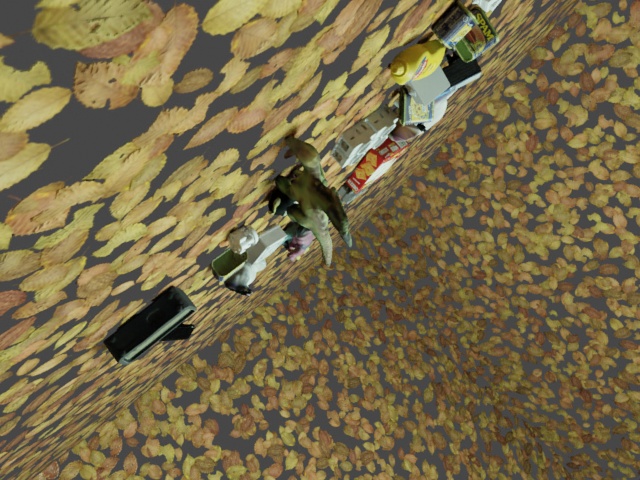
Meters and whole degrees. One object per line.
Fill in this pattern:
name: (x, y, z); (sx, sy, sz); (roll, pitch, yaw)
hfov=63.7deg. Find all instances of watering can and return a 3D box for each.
watering can: (0.288, -0.373, 1.616); (0.228, 0.104, 0.342); (-36, 180, -36)

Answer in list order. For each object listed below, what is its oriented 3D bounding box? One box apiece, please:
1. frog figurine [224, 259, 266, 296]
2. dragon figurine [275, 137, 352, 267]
frog figurine: (-0.241, 0.091, 1.660); (0.135, 0.123, 0.162); (87, 15, -71)
dragon figurine: (0.004, -0.058, 1.151); (0.122, 0.402, 0.247); (-26, -151, -7)
